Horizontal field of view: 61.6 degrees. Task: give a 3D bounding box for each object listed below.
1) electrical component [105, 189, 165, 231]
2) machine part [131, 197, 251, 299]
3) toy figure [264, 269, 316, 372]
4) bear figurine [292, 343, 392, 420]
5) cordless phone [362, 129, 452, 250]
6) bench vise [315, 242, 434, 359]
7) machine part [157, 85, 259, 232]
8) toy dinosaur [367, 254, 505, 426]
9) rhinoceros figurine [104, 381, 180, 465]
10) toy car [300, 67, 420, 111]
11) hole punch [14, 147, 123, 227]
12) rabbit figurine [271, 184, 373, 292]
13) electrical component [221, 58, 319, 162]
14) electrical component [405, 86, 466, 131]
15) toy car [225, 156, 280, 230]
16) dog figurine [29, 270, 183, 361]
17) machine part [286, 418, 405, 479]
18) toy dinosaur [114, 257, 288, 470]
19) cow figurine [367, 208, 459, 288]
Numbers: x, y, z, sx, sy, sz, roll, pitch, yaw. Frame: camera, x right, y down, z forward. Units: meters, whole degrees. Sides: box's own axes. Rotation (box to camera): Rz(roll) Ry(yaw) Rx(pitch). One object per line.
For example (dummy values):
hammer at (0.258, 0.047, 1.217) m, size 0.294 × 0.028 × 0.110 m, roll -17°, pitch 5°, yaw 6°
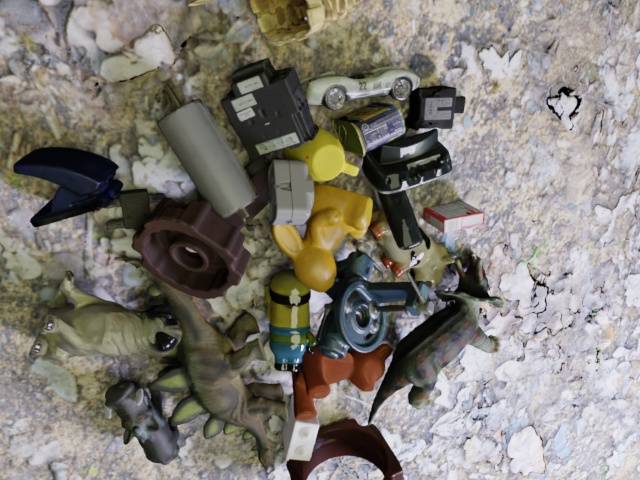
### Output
electrical component at (-0.286, -0.046, 0.835) m, size 0.094 × 0.021 × 0.063 m, roll -10°, pitch 113°, yaw -18°
machine part at (-0.193, 0.015, 0.814) m, size 0.179 × 0.056 × 0.179 m, roll 11°, pitch 137°, yaw 10°
toy figure at (-0.050, 0.140, 0.941) m, size 0.082 × 0.089 × 0.180 m, roll 3°, pitch 88°, yaw -25°
bear figurine at (0.048, 0.263, 1.027) m, size 0.196 × 0.132 × 0.120 m, roll 10°, pitch 131°, yaw -20°
cordless phone at (0.166, -0.085, 0.922) m, size 0.147 × 0.089 × 0.184 m, roll -19°, pitch 90°, yaw -14°
bench vise at (0.091, 0.096, 0.903) m, size 0.128 × 0.241 × 0.223 m, roll 51°, pitch 51°, yaw -26°
machine part at (-0.165, -0.117, 0.799) m, size 0.079 × 0.079 × 0.243 m, roll -33°, pitch 102°, yaw -7°
toy dinosaur at (0.219, 0.204, 1.046) m, size 0.405 × 0.131 × 0.192 m, roll -44°, pitch 131°, yaw -7°
rhinoceros figurine at (-0.302, 0.306, 0.909) m, size 0.073 × 0.112 × 0.190 m, roll -19°, pitch 123°, yaw -3°
toy car at (0.064, -0.247, 0.864) m, size 0.202 × 0.074 × 0.056 m, roll -13°, pitch 114°, yaw -16°
hole punch at (-0.343, -0.085, 0.742) m, size 0.116 × 0.142 × 0.092 m, roll -14°, pitch 110°, yaw -4°
rabbit figurine at (-0.002, -0.003, 0.891) m, size 0.162 × 0.122 × 0.173 m, roll 15°, pitch 87°, yaw -8°
electrical component at (-0.078, -0.199, 0.809) m, size 0.115 × 0.058 × 0.134 m, roll -13°, pitch 120°, yaw 19°
electrical component at (0.211, -0.232, 0.944) m, size 0.119 × 0.048 × 0.074 m, roll -2°, pitch 111°, yaw -19°
toy car at (-0.129, -0.053, 0.876) m, size 0.202 × 0.053 × 0.089 m, roll -44°, pitch 98°, yaw -2°
dog figurine at (-0.326, 0.148, 0.827) m, size 0.190 × 0.172 × 0.121 m, roll 26°, pitch 59°, yaw -24°
machine part at (0.048, 0.462, 1.054) m, size 0.201 × 0.202 × 0.087 m, roll -13°, pitch 116°, yaw -16°
toy dinosaur at (-0.188, 0.214, 0.928) m, size 0.199 × 0.105 × 0.470 m, roll -22°, pitch 105°, yaw -7°
cow figurine at (0.174, 0.010, 1.003) m, size 0.127 × 0.086 × 0.194 m, roll -34°, pitch 116°, yaw -2°
